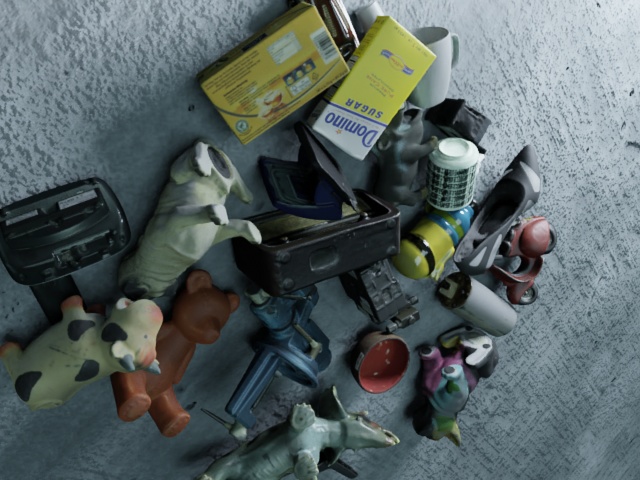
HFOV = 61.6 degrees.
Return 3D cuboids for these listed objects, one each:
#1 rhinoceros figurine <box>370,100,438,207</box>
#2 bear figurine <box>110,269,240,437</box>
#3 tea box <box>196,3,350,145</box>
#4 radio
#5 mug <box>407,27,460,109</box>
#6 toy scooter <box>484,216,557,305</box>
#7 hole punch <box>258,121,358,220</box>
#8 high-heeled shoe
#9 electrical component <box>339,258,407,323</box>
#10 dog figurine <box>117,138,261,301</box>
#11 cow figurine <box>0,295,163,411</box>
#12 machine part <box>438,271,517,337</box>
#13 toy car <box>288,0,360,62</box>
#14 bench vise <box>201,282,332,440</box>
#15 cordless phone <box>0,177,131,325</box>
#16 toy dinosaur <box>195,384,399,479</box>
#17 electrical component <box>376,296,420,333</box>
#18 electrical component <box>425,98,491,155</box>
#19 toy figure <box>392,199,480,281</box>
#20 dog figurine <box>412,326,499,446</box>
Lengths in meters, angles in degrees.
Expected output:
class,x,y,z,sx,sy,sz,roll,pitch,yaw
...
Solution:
class,x,y,z,sx,sy,sz,roll,pitch,yaw
rhinoceros figurine,0.119,-0.142,0.844,0.112,0.073,0.190,-7,113,-17
bear figurine,-0.187,0.149,0.739,0.196,0.132,0.120,-41,137,-4
tea box,-0.061,-0.212,0.687,0.170,0.068,0.098,-32,121,2
radio,-0.002,-0.002,0.784,0.230,0.131,0.073,-18,118,-23
mug,0.168,-0.264,0.823,0.109,0.081,0.107,-31,131,-24
toy scooter,0.381,0.033,1.055,0.135,0.075,0.183,14,93,-14
hole punch,-0.017,-0.084,0.752,0.092,0.142,0.115,-39,134,14
high-heeled shoe,0.308,-0.056,0.957,0.145,0.086,0.248,4,101,-40
electrical component,0.079,0.068,0.867,0.058,0.115,0.134,-31,121,-12
dog figurine,-0.193,-0.026,0.701,0.191,0.172,0.121,-27,141,17
cow figurine,-0.278,0.135,0.650,0.195,0.127,0.085,-33,156,1
machine part,0.309,0.126,1.046,0.243,0.079,0.079,29,92,-34
toy car,0.028,-0.274,0.750,0.089,0.053,0.201,-33,123,-12
bench vise,-0.072,0.178,0.806,0.240,0.129,0.223,-56,147,-23
cordless phone,-0.301,0.027,0.667,0.146,0.089,0.184,-24,130,-21
toy dinosaur,-0.080,0.363,0.880,0.405,0.131,0.192,-28,164,0
electrical component,0.147,0.131,0.960,0.094,0.063,0.021,-26,119,-21
electrical component,0.241,-0.188,0.890,0.119,0.075,0.047,24,96,-30
toy figure,0.196,-0.010,0.927,0.180,0.082,0.089,-47,129,-5
dog figurine,0.267,0.301,1.073,0.191,0.109,0.219,-21,122,-25
